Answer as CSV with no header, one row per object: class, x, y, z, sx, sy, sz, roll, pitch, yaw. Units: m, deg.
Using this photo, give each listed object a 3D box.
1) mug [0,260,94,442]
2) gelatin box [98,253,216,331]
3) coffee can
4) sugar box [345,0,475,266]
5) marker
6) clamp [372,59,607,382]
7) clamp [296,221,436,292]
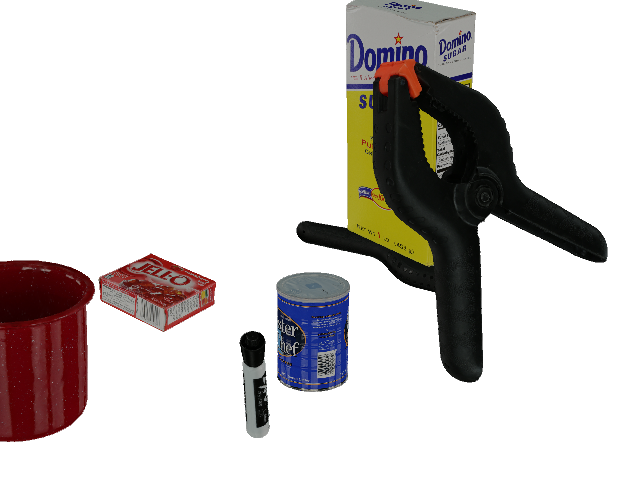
mug,-0.187,0.070,0.631,0.093,0.081,0.117,12,23,22
gelatin box,-0.158,0.048,1.036,0.089,0.030,0.073,22,30,30
coffee can,-0.011,0.127,1.503,0.103,0.140,0.103,0,19,0
sugar box,0.061,-0.079,0.759,0.048,0.176,0.093,-22,31,-34
marker,-0.050,0.111,0.821,0.020,0.020,0.121,0,-43,-1
clamp,0.073,-0.012,0.560,0.171,0.120,0.039,48,-23,-18
clamp,0.085,0.008,1.264,0.210,0.036,0.164,37,41,26
